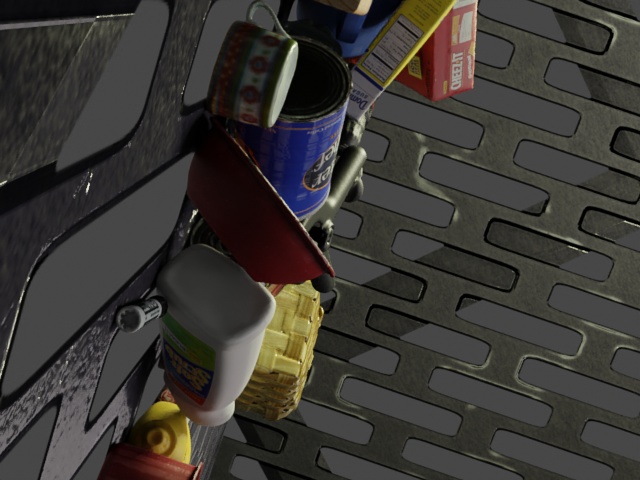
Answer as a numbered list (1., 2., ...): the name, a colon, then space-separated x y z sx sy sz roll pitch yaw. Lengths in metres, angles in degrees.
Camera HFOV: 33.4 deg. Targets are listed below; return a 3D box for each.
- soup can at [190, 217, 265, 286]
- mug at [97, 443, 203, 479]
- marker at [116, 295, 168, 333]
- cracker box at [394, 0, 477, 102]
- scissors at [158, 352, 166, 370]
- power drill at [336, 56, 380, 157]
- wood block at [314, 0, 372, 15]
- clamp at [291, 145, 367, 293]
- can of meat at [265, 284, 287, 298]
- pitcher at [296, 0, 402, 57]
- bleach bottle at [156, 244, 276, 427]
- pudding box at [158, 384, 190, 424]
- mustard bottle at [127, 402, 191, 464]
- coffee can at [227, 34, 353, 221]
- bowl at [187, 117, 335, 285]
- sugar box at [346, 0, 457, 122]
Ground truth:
1. soup can: -0.087 0.027 1.030 0.102 0.068 0.068 91 15 -57
2. mug: -0.161 0.238 0.965 0.117 0.081 0.093 107 2 -53
3. marker: -0.133 0.055 0.807 0.121 0.020 0.020 -48 157 -88
4. cracker box: 0.096 -0.283 1.282 0.072 0.214 0.164 -22 128 -26
5. scissors: -0.135 0.067 1.108 0.201 0.016 0.096 -66 174 -73
6. power drill: 0.000 -0.138 1.273 0.188 0.057 0.184 -34 -149 43
7. wood block: 0.008 -0.245 0.898 0.206 0.091 0.090 -69 178 -77
8. clamp: -0.007 0.001 1.068 0.209 0.036 0.165 -40 143 -65
9. can of meat: -0.060 0.024 1.139 0.102 0.057 0.084 -46 166 6
10. pitcher: 0.042 -0.287 1.124 0.149 0.145 0.243 -33 168 -19
11. bleach bottle: -0.099 0.110 0.970 0.068 0.103 0.251 -41 159 -28
12. pudding box: -0.149 0.161 1.239 0.113 0.039 0.090 -60 175 -30
13. mustard bottle: -0.164 0.216 1.088 0.192 0.058 0.096 106 2 -70
14. coffee can: -0.032 -0.096 0.950 0.140 0.103 0.102 103 5 -53
15. bowl: -0.057 -0.019 0.851 0.055 0.162 0.162 -38 178 -2
16. sugar box: 0.079 -0.203 1.113 0.176 0.048 0.093 -54 -178 8
